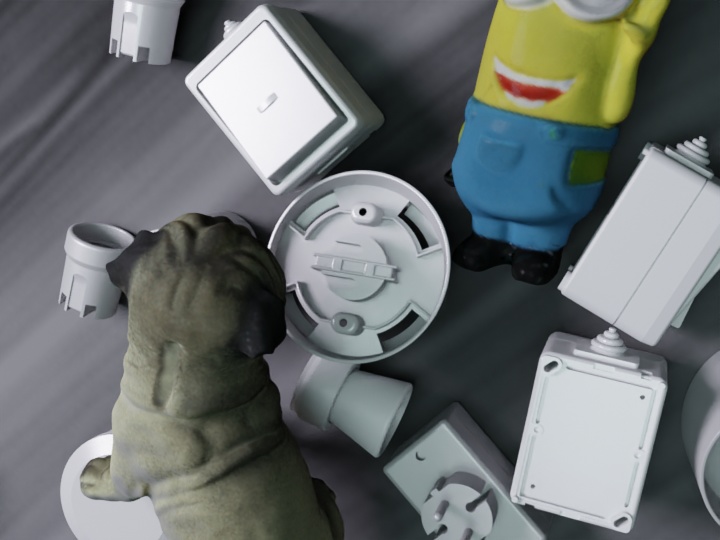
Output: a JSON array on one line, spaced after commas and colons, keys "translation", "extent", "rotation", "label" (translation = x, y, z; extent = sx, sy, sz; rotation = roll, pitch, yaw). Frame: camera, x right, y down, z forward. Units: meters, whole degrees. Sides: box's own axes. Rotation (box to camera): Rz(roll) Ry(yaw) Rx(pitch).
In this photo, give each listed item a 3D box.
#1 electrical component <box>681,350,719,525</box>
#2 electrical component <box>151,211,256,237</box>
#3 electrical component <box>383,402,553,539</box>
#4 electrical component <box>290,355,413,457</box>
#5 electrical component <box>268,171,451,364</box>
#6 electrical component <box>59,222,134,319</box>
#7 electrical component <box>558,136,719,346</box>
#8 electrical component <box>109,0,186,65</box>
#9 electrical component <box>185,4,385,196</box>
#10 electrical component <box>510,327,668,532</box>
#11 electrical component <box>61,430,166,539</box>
[{"translation": [0.214, 0.089, 0.537], "extent": [0.099, 0.064, 0.099], "rotation": [4, 114, 10], "label": "electrical component"}, {"translation": [-0.094, 0.011, 0.590], "extent": [0.044, 0.077, 0.079], "rotation": [19, 104, 12], "label": "electrical component"}, {"translation": [0.054, 0.124, 0.569], "extent": [0.047, 0.076, 0.083], "rotation": [-42, 87, 18], "label": "electrical component"}, {"translation": [-0.005, 0.071, 0.593], "extent": [0.055, 0.045, 0.045], "rotation": [25, 105, 11], "label": "electrical component"}, {"translation": [0.000, 0.000, 0.563], "extent": [0.099, 0.064, 0.099], "rotation": [-1, 84, 8], "label": "electrical component"}, {"translation": [-0.154, 0.001, 0.627], "extent": [0.040, 0.040, 0.046], "rotation": [22, 111, 11], "label": "electrical component"}, {"translation": [0.149, -0.018, 0.524], "extent": [0.061, 0.062, 0.096], "rotation": [32, 107, 9], "label": "electrical component"}, {"translation": [-0.118, -0.140, 0.592], "extent": [0.040, 0.040, 0.046], "rotation": [17, 110, 12], "label": "electrical component"}, {"translation": [-0.044, -0.094, 0.566], "extent": [0.062, 0.061, 0.096], "rotation": [-40, 87, 18], "label": "electrical component"}, {"translation": [0.119, 0.073, 0.549], "extent": [0.062, 0.061, 0.096], "rotation": [13, 103, 13], "label": "electrical component"}, {"translation": [-0.131, 0.129, 0.635], "extent": [0.080, 0.051, 0.080], "rotation": [3, 100, 15], "label": "electrical component"}]
